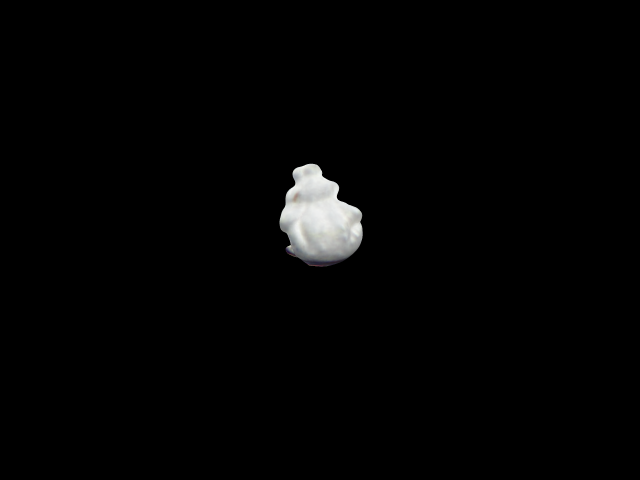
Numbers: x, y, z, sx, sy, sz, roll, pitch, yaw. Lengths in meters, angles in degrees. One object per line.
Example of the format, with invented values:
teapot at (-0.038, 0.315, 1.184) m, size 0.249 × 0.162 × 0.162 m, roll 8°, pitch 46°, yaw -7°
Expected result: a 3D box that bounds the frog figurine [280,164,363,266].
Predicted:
frog figurine at (0.003, -0.043, 0.850) m, size 0.137 × 0.157 × 0.125 m, roll 1°, pitch 21°, yaw 4°
